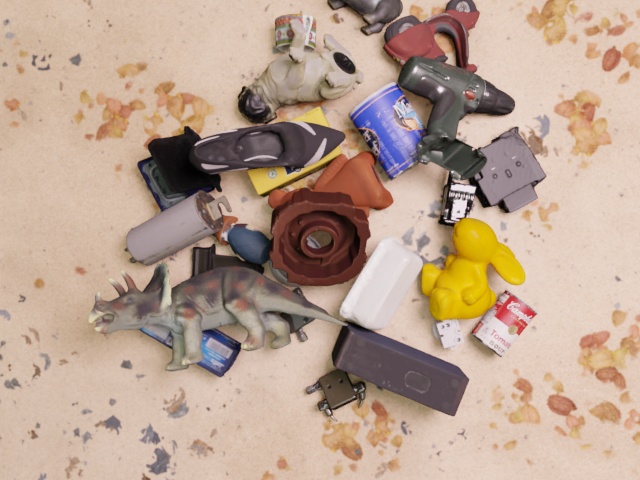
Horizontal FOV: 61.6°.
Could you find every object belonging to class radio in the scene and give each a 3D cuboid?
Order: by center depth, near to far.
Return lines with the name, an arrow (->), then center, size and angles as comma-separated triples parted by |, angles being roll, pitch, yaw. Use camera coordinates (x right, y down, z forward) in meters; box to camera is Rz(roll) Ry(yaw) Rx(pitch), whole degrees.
radio -> 0.137, 0.221, 0.938 | 0.230, 0.131, 0.073 | 21, 90, 2

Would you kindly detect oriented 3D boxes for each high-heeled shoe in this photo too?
high-heeled shoe -> -0.084, -0.156, 0.869 | 0.249, 0.145, 0.086 | -13, 90, 5

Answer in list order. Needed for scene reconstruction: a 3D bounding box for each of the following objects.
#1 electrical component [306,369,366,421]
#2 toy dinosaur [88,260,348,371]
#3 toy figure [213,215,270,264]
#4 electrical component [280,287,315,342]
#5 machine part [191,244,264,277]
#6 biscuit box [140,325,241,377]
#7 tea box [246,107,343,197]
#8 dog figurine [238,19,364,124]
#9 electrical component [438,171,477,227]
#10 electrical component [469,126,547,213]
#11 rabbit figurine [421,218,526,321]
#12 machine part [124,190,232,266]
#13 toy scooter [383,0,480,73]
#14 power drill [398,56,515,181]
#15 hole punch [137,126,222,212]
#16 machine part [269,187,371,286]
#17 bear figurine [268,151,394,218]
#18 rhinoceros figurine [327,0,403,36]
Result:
electrical component -> 0.035, 0.282, 0.990 | 0.102, 0.045, 0.078 | -32, 61, 0
toy dinosaur -> -0.170, 0.108, 0.922 | 0.405, 0.131, 0.192 | -10, 78, -15
toy figure -> -0.156, -0.008, 0.978 | 0.155, 0.057, 0.064 | 29, 79, 23
electrical component -> -0.037, 0.140, 1.000 | 0.063, 0.021, 0.094 | -30, 89, 2
machine part -> -0.173, 0.051, 0.998 | 0.139, 0.039, 0.084 | 6, 87, 4
biscuit box -> -0.245, 0.174, 0.990 | 0.203, 0.063, 0.059 | 30, 91, 2
tea box -> -0.053, -0.157, 0.975 | 0.170, 0.068, 0.098 | -28, 88, 2
dog figurine -> -0.038, -0.265, 0.958 | 0.172, 0.190, 0.121 | 27, 48, -19
electrical component -> 0.247, -0.082, 0.960 | 0.048, 0.075, 0.119 | 11, 88, 3
electrical component -> 0.331, -0.118, 0.963 | 0.115, 0.058, 0.134 | -30, 89, 5
rabbit figurine -> 0.262, 0.046, 0.915 | 0.162, 0.122, 0.173 | 5, 113, 3
machine part -> -0.259, -0.019, 0.956 | 0.243, 0.079, 0.079 | -25, 90, 24
toy scooter -> 0.211, -0.345, 0.960 | 0.184, 0.075, 0.135 | -22, 91, -2
power drill -> 0.238, -0.205, 0.900 | 0.232, 0.086, 0.207 | 21, 63, -16
hole punch -> -0.257, -0.123, 0.977 | 0.092, 0.116, 0.142 | -38, 79, 45
machine part -> -0.002, -0.003, 0.899 | 0.179, 0.056, 0.179 | -2, 121, -3
bear figurine -> 0.018, -0.072, 0.960 | 0.196, 0.132, 0.120 | -27, 88, 17
rhinoceros figurine -> 0.066, -0.461, 0.964 | 0.112, 0.073, 0.190 | -44, 89, 4
